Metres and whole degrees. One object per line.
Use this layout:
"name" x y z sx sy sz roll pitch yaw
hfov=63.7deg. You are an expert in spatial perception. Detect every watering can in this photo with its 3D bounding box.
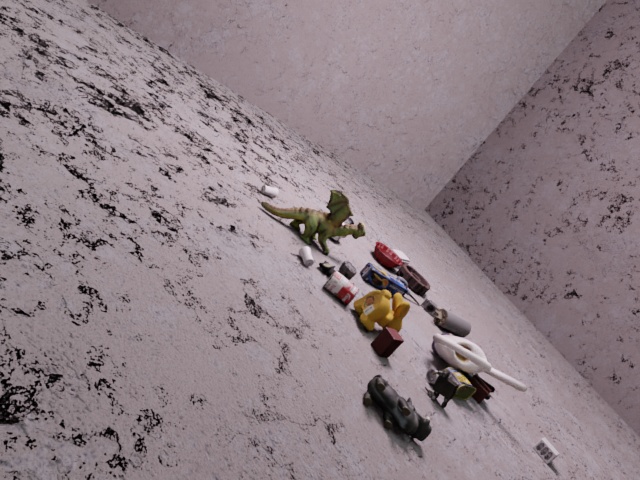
"watering can" 0.527 0.418 1.787 0.347 0.104 0.223 32 -7 -6

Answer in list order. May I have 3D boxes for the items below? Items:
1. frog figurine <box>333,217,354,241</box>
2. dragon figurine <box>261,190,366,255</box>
"frog figurine" 0.043 -0.054 2.171 0.161 0.120 0.139 -24 68 -32
"dragon figurine" 0.006 -0.097 1.937 0.406 0.240 0.125 34 21 -24
